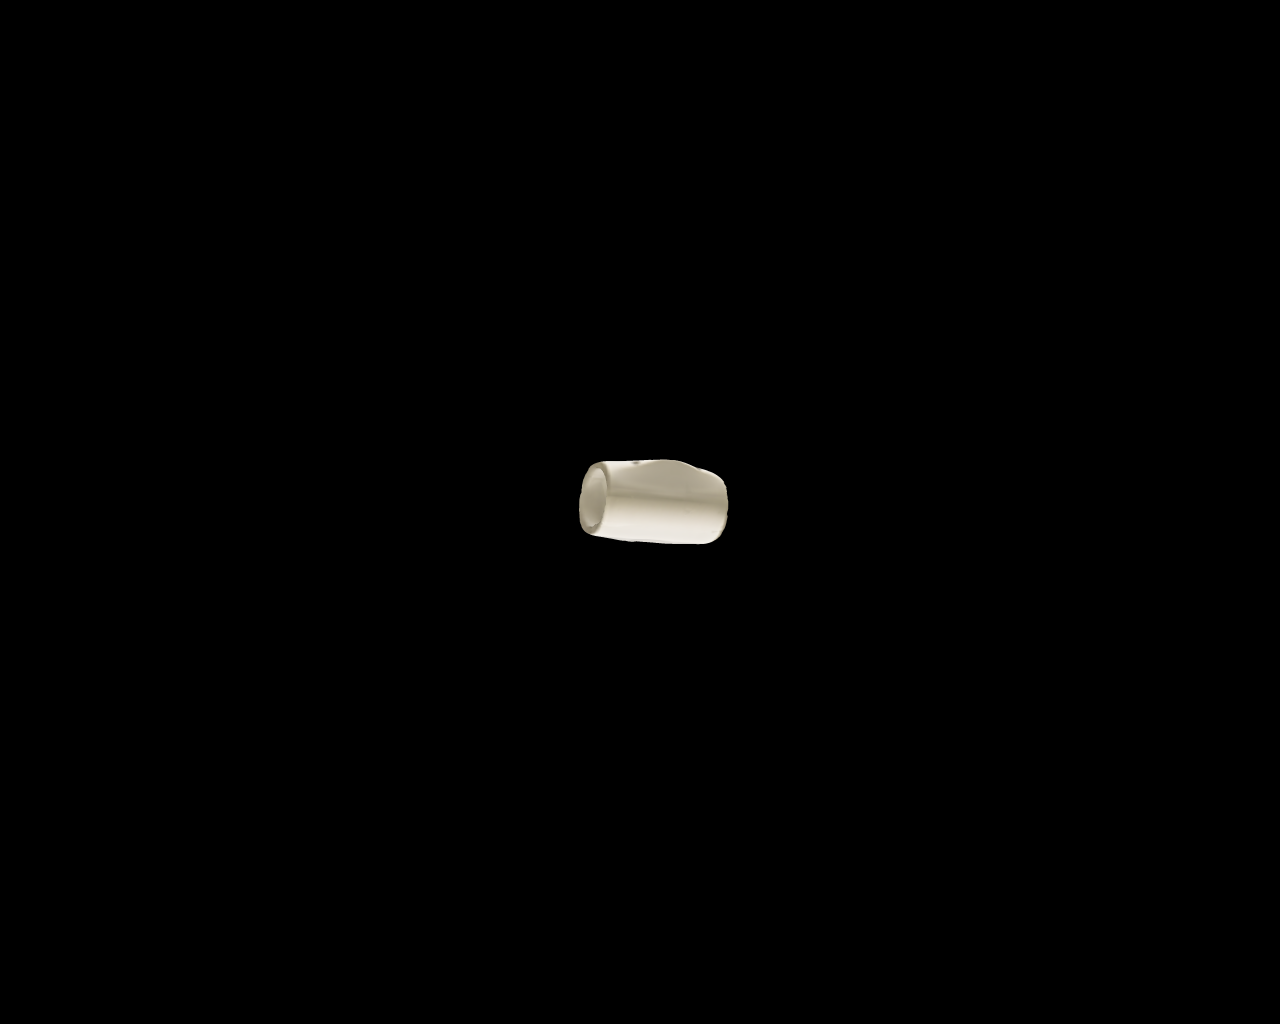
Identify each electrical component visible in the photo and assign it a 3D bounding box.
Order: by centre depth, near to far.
[{"bbox_3d":[0.001,-0.003,0.650,0.077,0.043,0.079,5,-11,-24],"label":"electrical component"}]
